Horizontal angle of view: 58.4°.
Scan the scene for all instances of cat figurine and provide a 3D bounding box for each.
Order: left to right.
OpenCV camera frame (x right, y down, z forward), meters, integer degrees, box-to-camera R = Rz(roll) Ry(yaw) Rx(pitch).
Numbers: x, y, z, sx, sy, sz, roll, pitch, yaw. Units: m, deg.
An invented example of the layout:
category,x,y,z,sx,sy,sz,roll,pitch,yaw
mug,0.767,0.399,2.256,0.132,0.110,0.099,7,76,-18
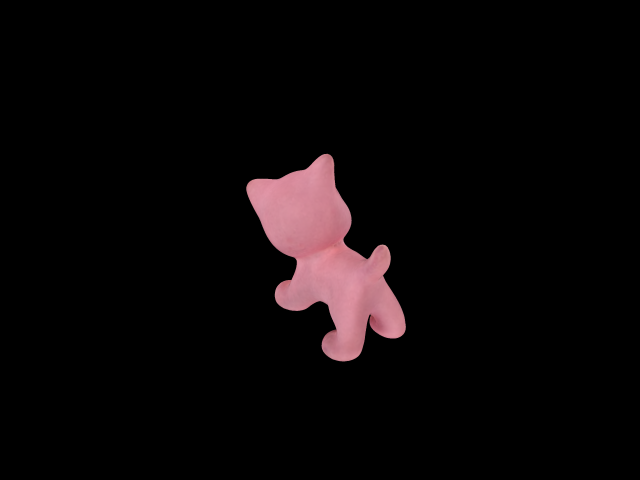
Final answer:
category,x,y,z,sx,sy,sz,roll,pitch,yaw
cat figurine,0.004,0.001,0.400,0.067,0.118,0.127,-24,41,-31
